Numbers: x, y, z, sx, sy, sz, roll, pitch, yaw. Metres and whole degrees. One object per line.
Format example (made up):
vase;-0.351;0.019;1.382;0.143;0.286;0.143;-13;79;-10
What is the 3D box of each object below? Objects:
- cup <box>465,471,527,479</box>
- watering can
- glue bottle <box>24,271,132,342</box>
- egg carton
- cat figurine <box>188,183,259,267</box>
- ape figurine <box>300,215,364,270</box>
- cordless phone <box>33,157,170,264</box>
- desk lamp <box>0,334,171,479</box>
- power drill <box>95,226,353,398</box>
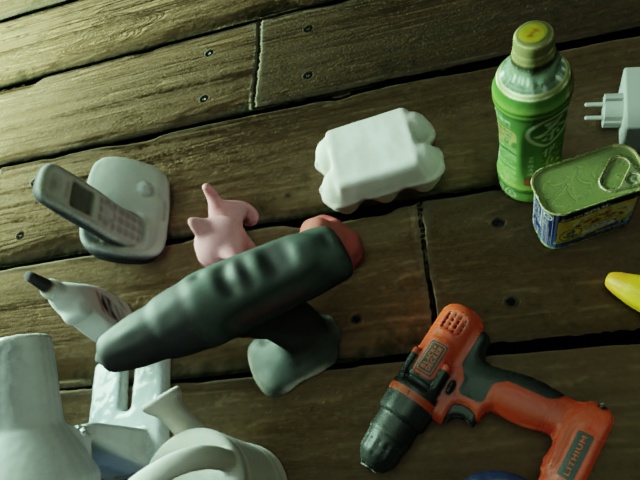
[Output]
cup;0.137;0.238;0.472;0.117;0.095;0.092;18;71;26
watering can;-0.111;0.216;0.509;0.172;0.194;0.101;33;78;30
glue bottle;-0.269;0.076;0.649;0.037;0.173;0.078;-37;58;-3
egg carton;0.069;-0.093;0.685;0.150;0.069;0.107;-17;59;10
cat figurine;-0.116;-0.009;0.674;0.067;0.118;0.127;-20;59;8
ape figurine;0.006;0.002;0.642;0.076;0.092;0.078;6;66;22
cordless phone;-0.270;-0.061;0.714;0.094;0.185;0.147;-13;60;12
desk lamp;-0.246;0.187;0.559;0.117;0.214;0.203;-14;60;12
power drill;-0.064;0.083;0.554;0.229;0.209;0.075;-32;58;1
